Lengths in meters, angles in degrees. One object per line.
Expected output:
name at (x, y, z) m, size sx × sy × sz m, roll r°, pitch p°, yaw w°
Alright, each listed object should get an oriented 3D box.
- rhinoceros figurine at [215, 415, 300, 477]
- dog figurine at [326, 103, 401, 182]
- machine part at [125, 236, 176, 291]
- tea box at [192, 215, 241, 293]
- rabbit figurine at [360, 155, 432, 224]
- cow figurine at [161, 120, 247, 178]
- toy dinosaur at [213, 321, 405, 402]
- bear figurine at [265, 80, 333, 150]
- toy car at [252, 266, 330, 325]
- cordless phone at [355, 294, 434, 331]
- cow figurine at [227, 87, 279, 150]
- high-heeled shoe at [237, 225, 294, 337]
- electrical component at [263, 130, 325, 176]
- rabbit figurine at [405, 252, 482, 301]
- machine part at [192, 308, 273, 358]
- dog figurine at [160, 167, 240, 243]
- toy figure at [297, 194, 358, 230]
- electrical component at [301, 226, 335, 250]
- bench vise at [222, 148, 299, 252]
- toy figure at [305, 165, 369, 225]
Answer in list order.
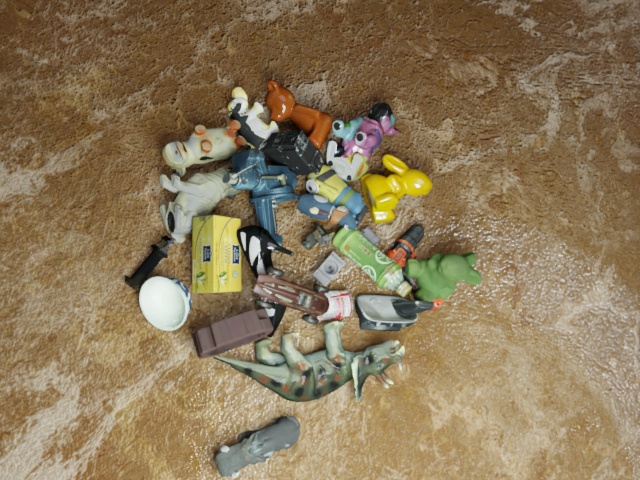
rhinoceros figurine at (-0.127, 0.431, 1.118) m, size 0.190 × 0.112 × 0.073 m, roll -16°, pitch 80°, yaw -29°
dog figurine at (0.124, -0.262, 1.423) m, size 0.109 × 0.191 × 0.219 m, roll 28°, pitch 33°, yaw 26°
machine part at (-0.375, 0.048, 1.191) m, size 0.039 × 0.084 × 0.139 m, roll 45°, pitch 73°, yaw -30°
tea box at (-0.229, 0.033, 1.197) m, size 0.098 × 0.068 × 0.169 m, roll 4°, pitch 83°, yaw -59°
rabbit figurine at (0.201, -0.137, 1.399) m, size 0.173 × 0.121 × 0.162 m, roll -16°, pitch 54°, yaw -1°
cow figurine at (-0.287, -0.217, 1.285) m, size 0.195 × 0.127 × 0.085 m, roll -20°, pitch 80°, yaw -36°
toy dinosaur at (-0.018, 0.292, 1.198) m, size 0.405 × 0.131 × 0.192 m, roll -13°, pitch 77°, yaw -14°
bear figurine at (-0.068, -0.308, 1.371) m, size 0.196 × 0.120 × 0.132 m, roll 27°, pitch 71°, yaw -5°
toy car at (-0.056, 0.121, 1.158) m, size 0.202 × 0.053 × 0.089 m, roll 26°, pitch 85°, yaw -40°
cordless phone at (0.173, 0.162, 1.256) m, size 0.147 × 0.184 × 0.088 m, roll 6°, pitch 76°, yaw -16°
cow figurine at (-0.187, -0.303, 1.363) m, size 0.098 × 0.068 × 0.167 m, roll -39°, pitch 86°, yaw -18°
high-heeled shoe at (-0.141, 0.093, 1.216) m, size 0.145 × 0.086 × 0.248 m, roll 18°, pitch 106°, yaw 15°
electrical component at (-0.071, -0.211, 1.328) m, size 0.114 × 0.134 × 0.058 m, roll 46°, pitch 59°, yaw -40°
rabbit figurine at (0.303, 0.083, 1.265) m, size 0.159 × 0.170 × 0.121 m, roll -6°, pitch 75°, yaw -14°
machine part at (-0.186, 0.197, 1.145) m, size 0.179 × 0.179 × 0.056 m, roll -15°, pitch 77°, yaw -21°
dog figurine at (-0.264, -0.086, 1.259) m, size 0.190 × 0.121 × 0.172 m, roll -5°, pitch 108°, yaw -36°
toy figure at (0.022, -0.067, 1.303) m, size 0.155 × 0.057 × 0.064 m, roll 20°, pitch 49°, yaw 9°
electrical component at (-0.003, -0.003, 1.307) m, size 0.078 × 0.102 × 0.045 m, roll -44°, pitch 86°, yaw 1°
bench vise at (-0.128, -0.089, 1.257) m, size 0.223 × 0.129 × 0.240 m, roll -5°, pitch 87°, yaw -63°
toy figure at (0.043, -0.116, 1.364) m, size 0.180 × 0.082 × 0.089 m, roll 35°, pitch 48°, yaw 4°
